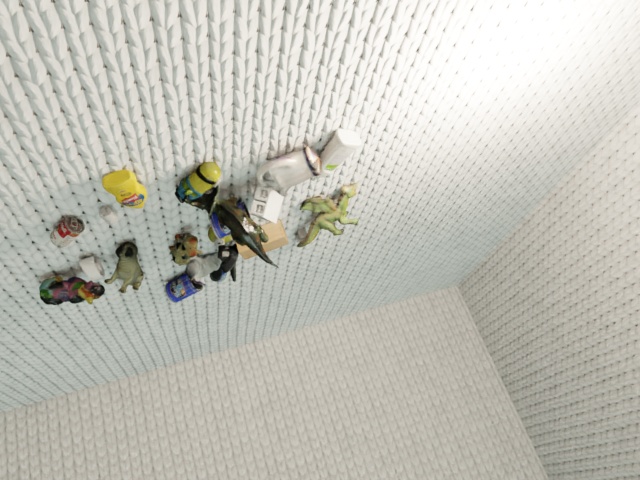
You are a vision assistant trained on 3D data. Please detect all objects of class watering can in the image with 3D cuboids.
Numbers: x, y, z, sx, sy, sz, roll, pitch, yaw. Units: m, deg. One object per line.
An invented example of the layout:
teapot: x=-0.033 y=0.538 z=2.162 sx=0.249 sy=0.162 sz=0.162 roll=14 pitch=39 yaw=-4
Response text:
watering can: x=-0.096 y=-0.236 z=1.831 sx=0.224 sy=0.105 sz=0.345 roll=-21 pitch=-11 yaw=9

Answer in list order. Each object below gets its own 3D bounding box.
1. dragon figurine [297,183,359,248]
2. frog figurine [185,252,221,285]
dragon figurine: x=0.007 y=-0.111 z=2.204 sx=0.407 sy=0.125 sz=0.239 roll=-32 pitch=-47 yaw=17
frog figurine: x=-0.511 y=0.111 z=2.272 sx=0.124 sy=0.160 sz=0.135 roll=29 pitch=-9 yaw=35
